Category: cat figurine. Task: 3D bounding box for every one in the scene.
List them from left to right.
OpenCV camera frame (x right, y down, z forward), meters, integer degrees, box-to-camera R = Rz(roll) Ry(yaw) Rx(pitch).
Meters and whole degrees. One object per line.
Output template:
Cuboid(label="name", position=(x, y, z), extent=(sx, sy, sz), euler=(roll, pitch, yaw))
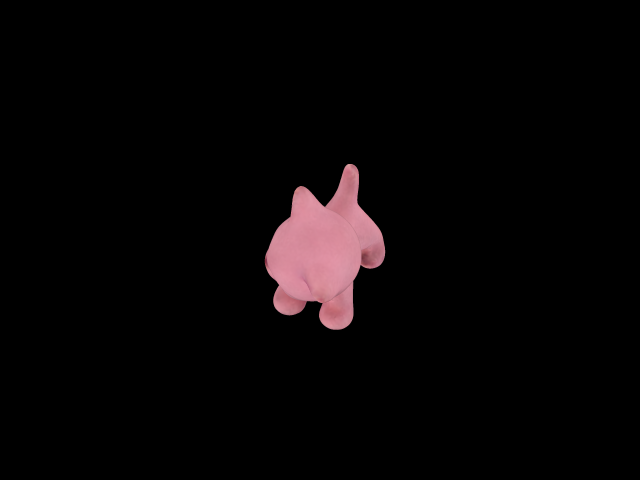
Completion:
Cuboid(label="cat figurine", position=(0.004, 0.001, 0.400), extent=(0.067, 0.118, 0.128), euler=(17, 51, 14))
